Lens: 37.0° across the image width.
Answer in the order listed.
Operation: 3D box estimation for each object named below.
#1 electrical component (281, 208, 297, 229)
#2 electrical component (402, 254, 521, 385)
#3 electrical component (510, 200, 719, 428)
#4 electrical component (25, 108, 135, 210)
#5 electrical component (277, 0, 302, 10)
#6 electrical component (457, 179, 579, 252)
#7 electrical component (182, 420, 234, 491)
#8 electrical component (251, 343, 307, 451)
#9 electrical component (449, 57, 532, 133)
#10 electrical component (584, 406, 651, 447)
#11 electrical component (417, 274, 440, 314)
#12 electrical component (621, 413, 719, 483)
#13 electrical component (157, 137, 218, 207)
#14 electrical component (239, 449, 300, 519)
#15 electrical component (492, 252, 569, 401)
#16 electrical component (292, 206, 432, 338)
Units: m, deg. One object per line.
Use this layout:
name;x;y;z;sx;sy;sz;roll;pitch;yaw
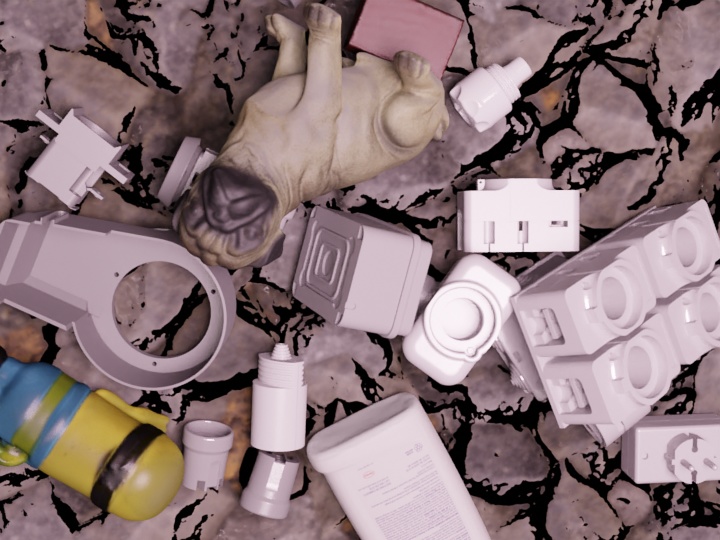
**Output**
electrical component;-0.071;-0.048;0.836;0.040;0.040;0.078;24;94;-8
electrical component;0.075;0.037;0.805;0.054;0.059;0.095;36;91;2
electrical component;0.211;0.029;0.813;0.186;0.060;0.105;-29;101;-36
electrical component;-0.216;-0.084;0.818;0.081;0.042;0.063;39;94;-8
electrical component;-0.055;-0.232;0.807;0.055;0.055;0.047;41;89;-9
electrical component;0.124;-0.043;0.846;0.089;0.050;0.055;-1;93;-3
electrical component;-0.123;0.148;0.858;0.040;0.040;0.046;8;102;-6
electrical component;-0.064;0.099;0.854;0.043;0.043;0.081;2;97;-5
electrical component;0.105;-0.141;0.838;0.062;0.043;0.043;-38;99;-1
electrical component;0.202;0.108;0.875;0.047;0.055;0.055;-34;99;-4
electrical component;0.054;0.023;0.857;0.065;0.044;0.044;30;94;-3
electrical component;0.265;0.150;0.874;0.083;0.075;0.047;-2;98;-5
electrical component;-0.118;-0.066;0.821;0.057;0.058;0.078;26;94;-10
electrical component;-0.072;0.172;0.866;0.040;0.040;0.046;17;89;-7
electrical component;0.152;0.045;0.864;0.100;0.048;0.099;-34;98;1
electrical component;0.000;0.000;0.810;0.057;0.113;0.078;12;97;-24
